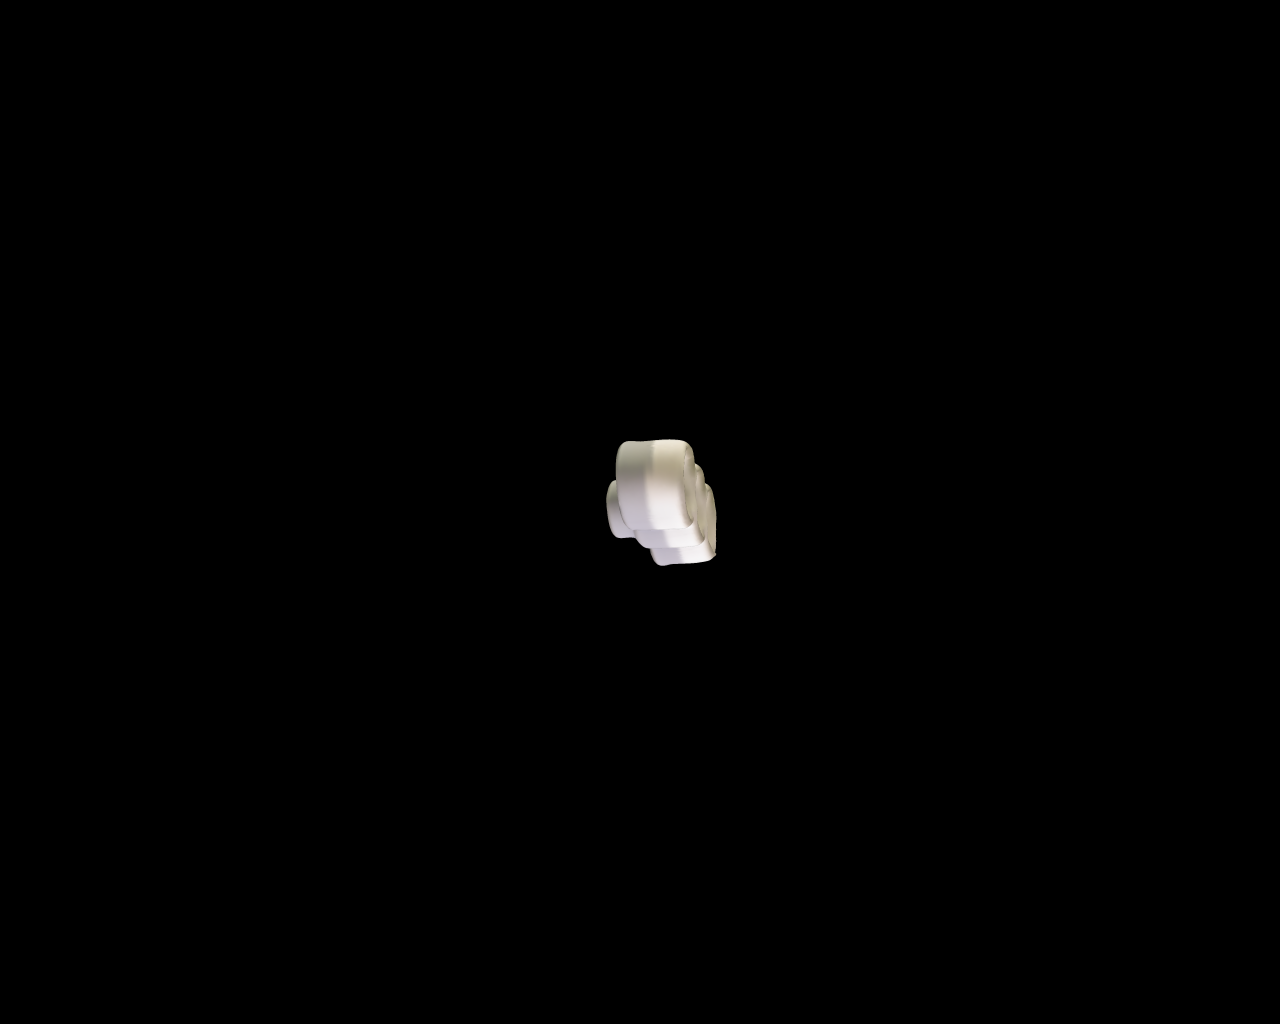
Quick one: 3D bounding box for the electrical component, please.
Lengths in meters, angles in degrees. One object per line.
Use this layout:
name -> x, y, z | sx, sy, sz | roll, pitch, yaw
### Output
electrical component -> 0.001, -0.003, 0.650 | 0.074, 0.052, 0.138 | -3, -16, 11
